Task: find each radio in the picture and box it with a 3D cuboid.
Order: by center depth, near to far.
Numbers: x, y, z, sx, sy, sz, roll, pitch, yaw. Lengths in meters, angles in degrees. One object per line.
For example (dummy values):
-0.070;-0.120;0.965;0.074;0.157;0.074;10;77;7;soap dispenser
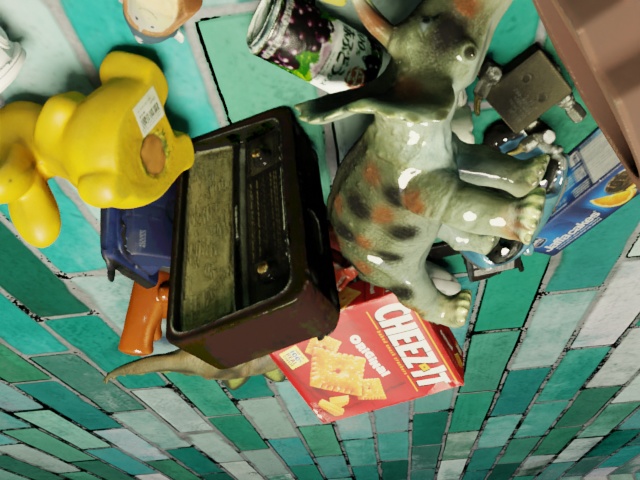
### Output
-0.063;-0.010;0.498;0.131;0.230;0.073;-19;144;16;radio

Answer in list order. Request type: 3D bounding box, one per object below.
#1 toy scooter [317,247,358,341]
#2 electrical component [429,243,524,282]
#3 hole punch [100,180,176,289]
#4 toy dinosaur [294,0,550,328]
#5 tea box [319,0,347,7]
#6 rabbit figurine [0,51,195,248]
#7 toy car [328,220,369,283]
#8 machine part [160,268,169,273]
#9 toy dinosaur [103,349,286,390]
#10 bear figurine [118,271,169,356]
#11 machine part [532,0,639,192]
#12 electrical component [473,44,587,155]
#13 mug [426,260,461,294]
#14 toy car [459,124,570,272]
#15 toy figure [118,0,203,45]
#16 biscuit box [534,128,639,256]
-0.018;0.051;0.600;0.135;0.075;0.183;9;127;19;toy scooter
0.208;0.018;0.718;0.119;0.048;0.074;-11;144;8;electrical component
-0.168;-0.017;0.568;0.092;0.142;0.115;-9;158;10;hole punch
0.071;-0.028;0.469;0.192;0.131;0.404;25;147;10;toy dinosaur
0.011;-0.236;0.296;0.068;0.098;0.169;9;144;-16;tea box
-0.222;-0.074;0.475;0.173;0.162;0.121;11;150;16;rabbit figurine
-0.001;-0.002;0.638;0.202;0.053;0.089;5;126;10;toy car
-0.175;0.013;0.663;0.139;0.084;0.039;9;174;-2;machine part
-0.136;0.175;0.859;0.472;0.105;0.198;-5;145;1;toy dinosaur
-0.153;0.095;0.728;0.196;0.131;0.120;13;-178;-12;bear figurine
0.217;-0.136;0.365;0.087;0.201;0.200;-27;138;26;machine part
0.185;-0.127;0.489;0.078;0.045;0.102;-31;112;28;electrical component
0.149;0.062;0.743;0.107;0.081;0.110;12;164;-35;mug
0.211;-0.051;0.587;0.103;0.109;0.161;-9;136;-37;toy car
-0.108;-0.195;0.382;0.064;0.058;0.154;47;134;0;toy figure
0.302;-0.061;0.602;0.063;0.059;0.202;12;142;-21;biscuit box
